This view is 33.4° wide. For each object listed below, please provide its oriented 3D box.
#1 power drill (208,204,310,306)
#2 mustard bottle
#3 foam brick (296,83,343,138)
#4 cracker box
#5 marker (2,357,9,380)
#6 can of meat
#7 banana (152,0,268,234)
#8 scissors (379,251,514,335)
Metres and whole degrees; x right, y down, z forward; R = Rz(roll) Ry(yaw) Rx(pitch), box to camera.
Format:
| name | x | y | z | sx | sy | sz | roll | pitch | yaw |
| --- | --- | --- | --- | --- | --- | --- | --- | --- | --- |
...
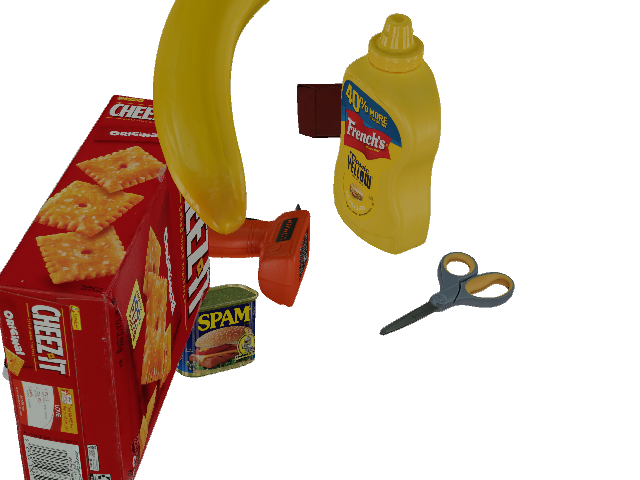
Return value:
| name | x | y | z | sx | sy | sz | roll | pitch | yaw |
| --- | --- | --- | --- | --- | --- | --- | --- | --- | --- |
| power drill | -0.109 | 0.011 | 0.928 | 0.188 | 0.057 | 0.184 | 8 | 29 | 7 |
| mustard bottle | 0.053 | -0.087 | 0.831 | 0.058 | 0.192 | 0.096 | -20 | 46 | -25 |
| foam brick | 0.021 | -0.132 | 1.083 | 0.078 | 0.051 | 0.053 | -4 | 13 | -19 |
| cracker box | -0.126 | 0.031 | 0.675 | 0.072 | 0.164 | 0.213 | 7 | 36 | 6 |
| marker | -0.299 | 0.090 | 1.059 | 0.020 | 0.121 | 0.020 | 13 | 33 | -9 |
| can of meat | -0.122 | 0.102 | 1.215 | 0.101 | 0.084 | 0.058 | -10 | 18 | -35 |
| banana | -0.047 | -0.091 | 0.527 | 0.069 | 0.197 | 0.037 | 12 | -35 | 6 |
| scissors | 0.124 | 0.054 | 1.165 | 0.201 | 0.016 | 0.096 | -9 | 41 | -31 |
